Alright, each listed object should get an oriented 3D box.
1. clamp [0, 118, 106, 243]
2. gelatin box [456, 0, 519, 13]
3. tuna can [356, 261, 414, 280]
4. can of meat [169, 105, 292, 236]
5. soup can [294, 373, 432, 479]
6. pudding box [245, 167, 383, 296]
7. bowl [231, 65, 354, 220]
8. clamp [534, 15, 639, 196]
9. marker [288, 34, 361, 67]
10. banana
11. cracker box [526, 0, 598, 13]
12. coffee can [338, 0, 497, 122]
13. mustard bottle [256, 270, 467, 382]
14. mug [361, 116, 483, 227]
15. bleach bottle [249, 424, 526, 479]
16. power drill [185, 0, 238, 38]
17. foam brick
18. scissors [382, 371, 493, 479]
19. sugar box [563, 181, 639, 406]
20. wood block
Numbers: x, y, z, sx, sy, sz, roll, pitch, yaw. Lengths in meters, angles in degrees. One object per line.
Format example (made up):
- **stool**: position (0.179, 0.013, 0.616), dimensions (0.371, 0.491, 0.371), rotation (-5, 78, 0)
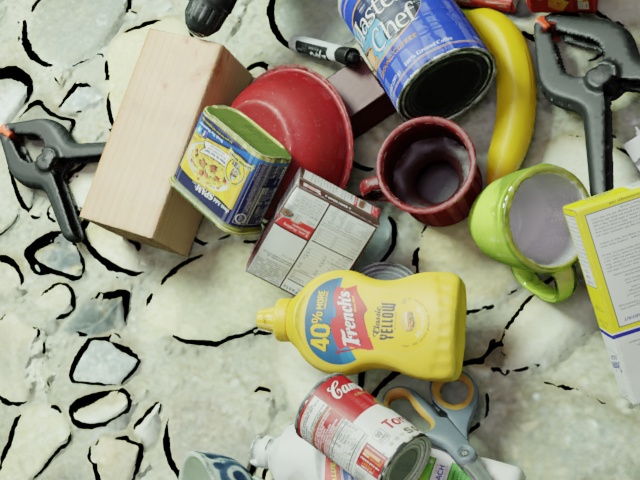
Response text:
- **clamp**: position (-0.289, -0.073, 1.160), dimensions (0.172, 0.039, 0.120), rotation (22, 80, 27)
- **gelatin box**: position (0.168, -0.275, 1.063), dimensions (0.073, 0.030, 0.089), rotation (13, 81, 21)
- **tuna can**: position (0.063, 0.065, 1.014), dimensions (0.086, 0.033, 0.086), rotation (-4, 76, 17)
- **can of meat**: position (-0.083, -0.067, 1.000), dimensions (0.102, 0.057, 0.084), rotation (40, 116, 29)
- **soup can**: position (0.037, 0.170, 0.920), dimensions (0.102, 0.068, 0.068), rotation (32, 88, 34)
- **pudding box**: position (-0.007, 0.001, 1.008), dimensions (0.090, 0.039, 0.114), rotation (27, 120, -8)
- **bowl**: position (-0.046, -0.091, 1.041), dimensions (0.162, 0.055, 0.162), rotation (6, 99, 39)
- **clamp**: position (0.271, -0.146, 0.968), dimensions (0.165, 0.036, 0.210), rotation (-35, 54, 12)
- **marker**: position (0.004, -0.190, 1.068), dimensions (0.020, 0.020, 0.121), rotation (-58, 34, -2)
- **banana**: position (0.176, -0.147, 1.029), dimensions (0.070, 0.037, 0.198), rotation (-23, 67, 36)
- **cracker box**: position (0.223, -0.341, 0.976), dimensions (0.072, 0.164, 0.213), rotation (3, 71, 19)
- **coffee can**: position (0.091, -0.194, 1.018), dimensions (0.103, 0.102, 0.140), rotation (-31, 60, 9)
- **mustard bottle**: position (0.034, 0.076, 0.970), dimensions (0.192, 0.058, 0.096), rotation (1, 79, 19)
- **mug**: position (0.096, -0.056, 1.006), dimensions (0.117, 0.081, 0.093), rotation (-16, 73, 14)
- **bleach bottle**: position (0.052, 0.225, 0.961), dimensions (0.251, 0.068, 0.102), rotation (9, 67, 22)
- **power drill**: position (-0.107, -0.307, 1.097), dimensions (0.184, 0.057, 0.188), rotation (-58, 36, 7)
- **foam brick**: position (0.028, -0.136, 1.063), dimensions (0.078, 0.053, 0.051), rotation (-33, 69, 8)
- **scissors**: position (0.135, 0.173, 0.925), dimensions (0.096, 0.016, 0.202), rotation (-35, 40, -22)
- **sugar box**: position (0.277, 0.042, 0.903), dimensions (0.093, 0.048, 0.176), rotation (-18, 98, 0)
- **wood block**: position (-0.155, -0.099, 1.094), dimensions (0.090, 0.090, 0.206), rotation (16, 83, 21)
